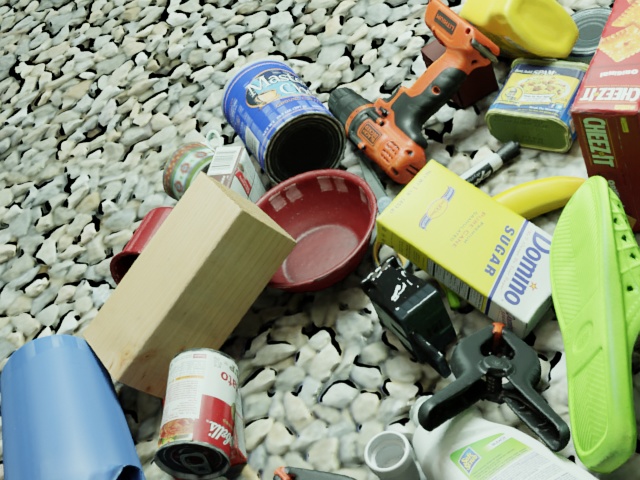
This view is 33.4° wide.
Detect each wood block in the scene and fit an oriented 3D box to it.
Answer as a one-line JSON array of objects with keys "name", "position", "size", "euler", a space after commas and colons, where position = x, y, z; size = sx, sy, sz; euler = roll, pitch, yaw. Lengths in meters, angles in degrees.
[{"name": "wood block", "position": [-0.131, 0.049, 1.070], "size": [0.206, 0.090, 0.091], "euler": [-54, 45, 5]}]

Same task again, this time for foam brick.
[{"name": "foam brick", "position": [0.162, -0.201, 1.246], "size": [0.053, 0.051, 0.078], "euler": [-32, 43, -4]}]

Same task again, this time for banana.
[{"name": "banana", "position": [0.180, -0.010, 1.070], "size": [0.197, 0.037, 0.070], "euler": [-41, 68, -12]}]

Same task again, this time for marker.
[{"name": "marker", "position": [0.165, -0.069, 1.141], "size": [0.121, 0.020, 0.020], "euler": [-35, 44, -8]}]

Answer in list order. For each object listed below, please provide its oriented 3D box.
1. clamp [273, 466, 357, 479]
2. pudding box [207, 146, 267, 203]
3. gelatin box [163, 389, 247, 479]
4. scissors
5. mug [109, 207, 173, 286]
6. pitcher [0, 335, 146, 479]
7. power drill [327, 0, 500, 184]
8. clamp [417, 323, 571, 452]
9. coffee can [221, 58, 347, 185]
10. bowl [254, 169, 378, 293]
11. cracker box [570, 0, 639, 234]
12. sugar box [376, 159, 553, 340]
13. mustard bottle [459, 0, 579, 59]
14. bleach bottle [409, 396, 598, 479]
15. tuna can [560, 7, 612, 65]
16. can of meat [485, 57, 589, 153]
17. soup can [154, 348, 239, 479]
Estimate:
[{"name": "clamp", "position": [0.034, 0.252, 0.884], "size": [0.164, 0.036, 0.210], "euler": [-34, 43, -8]}, {"name": "pudding box", "position": [-0.097, -0.036, 1.186], "size": [0.039, 0.090, 0.113], "euler": [-2, 48, 22]}, {"name": "gelatin box", "position": [-0.112, 0.183, 1.027], "size": [0.073, 0.030, 0.089], "euler": [-19, 43, 8]}, {"name": "scissors", "position": [0.090, -0.035, 1.148], "size": [0.096, 0.016, 0.201], "euler": [-13, 45, 13]}, {"name": "mug", "position": [-0.167, 0.011, 1.164], "size": [0.093, 0.117, 0.081], "euler": [28, 50, -4]}, {"name": "pitcher", "position": [-0.243, 0.210, 1.006], "size": [0.149, 0.145, 0.243], "euler": [-18, 38, -9]}, {"name": "power drill", "position": [0.100, -0.175, 1.200], "size": [0.188, 0.057, 0.185], "euler": [-53, 44, 14]}, {"name": "clamp", "position": [0.140, 0.121, 0.910], "size": [0.120, 0.039, 0.171], "euler": [10, 22, -3]}, {"name": "coffee can", "position": [-0.044, -0.137, 1.247], "size": [0.102, 0.102, 0.140], "euler": [-31, 43, -5]}, {"name": "bowl", "position": [-0.007, 0.001, 1.129], "size": [0.162, 0.055, 0.162], "euler": [-15, 46, 15]}, {"name": "cracker box", "position": [0.314, -0.137, 1.028], "size": [0.072, 0.164, 0.213], "euler": [6, 52, 33]}, {"name": "sugar box", "position": [0.149, 0.007, 1.016], "size": [0.176, 0.048, 0.093], "euler": [34, 68, 23]}, {"name": "mustard bottle", "position": [0.211, -0.245, 1.222], "size": [0.058, 0.096, 0.192], "euler": [-62, 18, 0]}, {"name": "bleach bottle", "position": [0.162, 0.198, 0.856], "size": [0.102, 0.068, 0.251], "euler": [-26, 37, -20]}, {"name": "tuna can", "position": [0.309, -0.226, 1.211], "size": [0.086, 0.033, 0.086], "euler": [-14, 44, 14]}, {"name": "can of meat", "position": [0.240, -0.146, 1.152], "size": [0.102, 0.057, 0.083], "euler": [13, 57, 35]}, {"name": "soup can", "position": [-0.111, 0.159, 0.977], "size": [0.069, 0.068, 0.102], "euler": [-11, 47, 16]}]
